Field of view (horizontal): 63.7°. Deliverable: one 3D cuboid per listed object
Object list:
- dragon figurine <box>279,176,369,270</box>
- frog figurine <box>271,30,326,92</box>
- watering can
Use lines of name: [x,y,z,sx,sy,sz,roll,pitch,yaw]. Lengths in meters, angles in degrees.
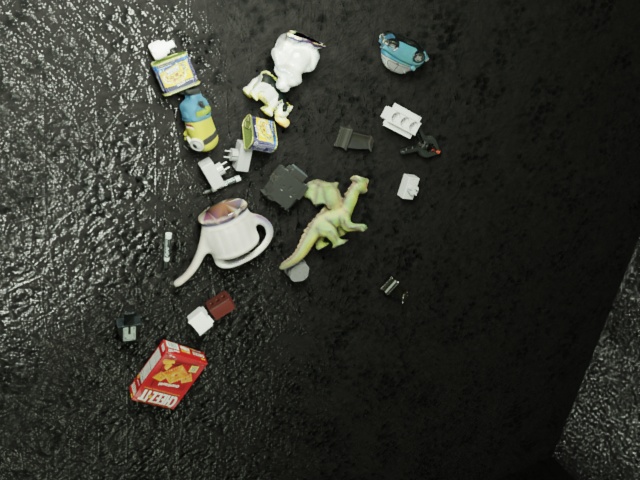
dragon figurine: [0.005,-0.087,1.723,0.413,0.123,0.240,-29,108,-14]
frog figurine: [-0.074,-0.495,1.440,0.138,0.125,0.156,-4,129,-43]
watering can: [-0.311,0.003,1.577,0.350,0.105,0.219,-25,123,-15]
